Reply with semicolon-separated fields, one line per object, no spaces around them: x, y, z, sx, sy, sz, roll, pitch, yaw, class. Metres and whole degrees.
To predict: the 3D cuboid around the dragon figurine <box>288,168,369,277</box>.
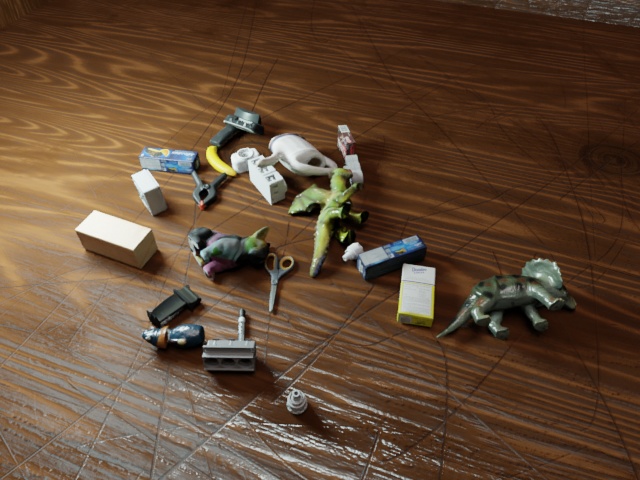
0.005;-0.081;1.610;0.244;0.120;0.417;16;59;39;dragon figurine

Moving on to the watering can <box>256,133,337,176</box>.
-0.100;-0.284;1.732;0.348;0.102;0.228;1;32;-39;watering can
